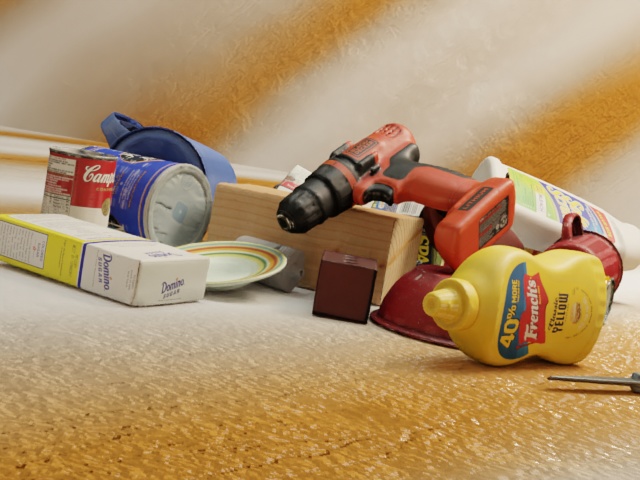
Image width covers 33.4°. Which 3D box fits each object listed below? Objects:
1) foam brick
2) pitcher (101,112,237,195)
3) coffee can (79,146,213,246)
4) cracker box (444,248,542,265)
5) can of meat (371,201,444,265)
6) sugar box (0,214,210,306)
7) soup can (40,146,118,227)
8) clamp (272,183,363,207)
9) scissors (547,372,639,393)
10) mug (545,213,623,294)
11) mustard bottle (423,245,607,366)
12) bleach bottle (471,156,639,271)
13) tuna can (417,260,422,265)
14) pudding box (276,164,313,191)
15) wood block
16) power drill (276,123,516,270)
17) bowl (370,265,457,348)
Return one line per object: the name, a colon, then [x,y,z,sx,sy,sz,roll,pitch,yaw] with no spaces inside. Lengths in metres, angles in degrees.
foam brick: [0.023,0.042,0.979,0.053,0.051,0.078,10,6,1]
pitcher: [-0.187,-0.079,1.360,0.145,0.149,0.242,5,3,7]
coffee can: [-0.203,-0.043,1.164,0.141,0.103,0.102,13,8,33]
cracker box: [0.244,0.017,1.435,0.213,0.072,0.164,8,7,-21]
can of meat: [0.102,0.000,1.254,0.084,0.102,0.057,8,44,14]
sugar box: [-0.193,0.016,0.932,0.176,0.048,0.093,18,10,32]
soup can: [-0.244,-0.039,1.074,0.068,0.102,0.068,9,6,-1]
clamp: [0.003,-0.044,1.398,0.120,0.039,0.171,9,-13,7]
scissors: [0.260,0.112,0.867,0.201,0.016,0.096,8,5,-12]
mug: [0.299,0.026,1.250,0.093,0.117,0.081,-2,6,28]
mustard bottle: [0.155,0.053,0.866,0.191,0.096,0.058,4,9,-41]
bleach bottle: [0.312,-0.021,1.348,0.250,0.068,0.102,17,43,-15]
tuna can: [0.071,0.034,1.196,0.086,0.034,0.086,9,6,-1]
pudding box: [-0.018,-0.028,1.252,0.090,0.039,0.113,29,50,6]
wood block: [-0.007,0.001,1.129,0.206,0.090,0.090,12,6,24]
power drill: [0.076,-0.038,1.018,0.188,0.057,0.184,27,50,34]
bowl: [0.129,0.058,0.977,0.162,0.055,0.162,9,7,-1]
